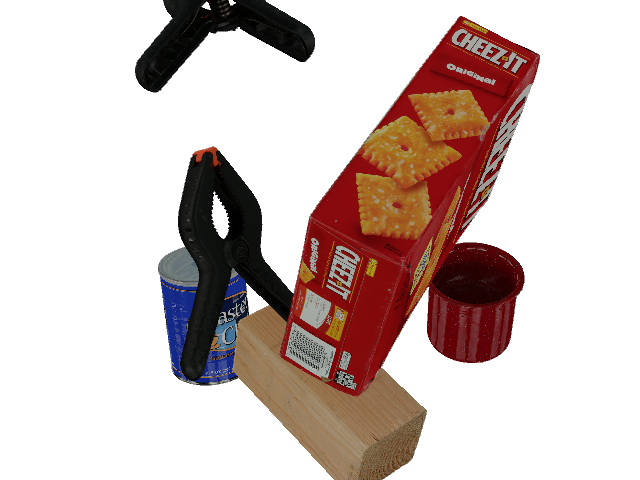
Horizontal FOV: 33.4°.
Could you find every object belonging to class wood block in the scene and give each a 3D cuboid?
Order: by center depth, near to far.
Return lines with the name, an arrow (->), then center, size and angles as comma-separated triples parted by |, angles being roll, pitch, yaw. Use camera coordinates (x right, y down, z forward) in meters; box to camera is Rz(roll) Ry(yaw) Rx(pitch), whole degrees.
wood block -> 0.006, 0.160, 1.143 | 0.090, 0.090, 0.206 | -25, 53, -32

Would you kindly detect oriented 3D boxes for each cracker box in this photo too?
cracker box -> 0.061, -0.021, 0.720 | 0.072, 0.213, 0.164 | 29, -36, 12

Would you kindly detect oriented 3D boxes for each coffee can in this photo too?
coffee can -> -0.137, 0.088, 1.286 | 0.103, 0.140, 0.103 | -3, 25, 1

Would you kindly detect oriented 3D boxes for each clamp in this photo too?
clamp -> -0.062, -0.166, 0.757 | 0.120, 0.171, 0.039 | -2, -45, 3
clamp -> -0.079, 0.016, 1.015 | 0.036, 0.210, 0.164 | -9, 0, 43

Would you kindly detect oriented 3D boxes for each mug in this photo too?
mug -> 0.140, 0.054, 1.023 | 0.093, 0.081, 0.117 | -9, 40, -9
